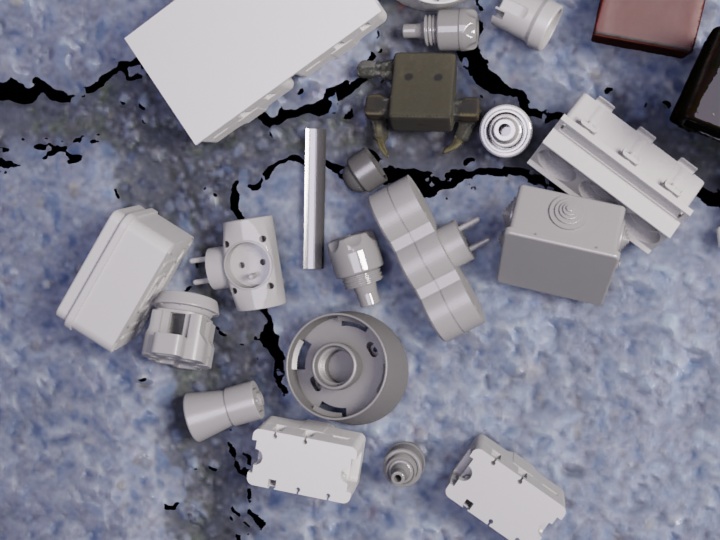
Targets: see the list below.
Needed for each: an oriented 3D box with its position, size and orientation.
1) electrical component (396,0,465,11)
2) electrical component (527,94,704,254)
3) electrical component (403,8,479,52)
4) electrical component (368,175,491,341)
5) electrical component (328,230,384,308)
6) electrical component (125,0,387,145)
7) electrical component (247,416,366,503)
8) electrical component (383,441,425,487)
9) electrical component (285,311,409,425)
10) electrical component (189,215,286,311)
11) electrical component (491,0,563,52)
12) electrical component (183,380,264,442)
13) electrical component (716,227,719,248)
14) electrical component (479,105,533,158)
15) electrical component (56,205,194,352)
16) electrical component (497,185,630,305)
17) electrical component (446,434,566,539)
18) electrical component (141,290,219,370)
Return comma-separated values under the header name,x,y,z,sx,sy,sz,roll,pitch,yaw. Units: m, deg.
name,x,y,z,sx,sy,sz,roll,pitch,yaw
electrical component,0.060,-0.261,0.874,0.099,0.064,0.099,-1,102,-3
electrical component,0.204,-0.078,0.853,0.121,0.078,0.063,38,72,4
electrical component,0.066,-0.196,0.882,0.061,0.035,0.035,1,96,12
electrical component,0.071,-0.017,0.890,0.074,0.052,0.138,-28,91,11
electrical component,0.000,0.000,0.909,0.043,0.043,0.062,-17,94,11
electrical component,-0.083,-0.200,0.893,0.186,0.060,0.105,-34,90,11
electrical component,-0.045,0.161,0.926,0.089,0.056,0.050,10,97,8
electrical component,0.036,0.167,0.910,0.035,0.061,0.035,1,96,9
electrical component,-0.013,0.084,0.921,0.099,0.064,0.099,-2,84,16
electrical component,-0.108,-0.004,0.925,0.079,0.044,0.077,-8,94,10
electrical component,0.134,-0.204,0.868,0.046,0.040,0.040,29,100,11
electrical component,-0.117,0.121,0.942,0.065,0.044,0.044,-16,93,6
electrical component,0.315,-0.050,0.852,0.066,0.048,0.055,-9,102,10
electrical component,0.118,-0.112,0.868,0.043,0.062,0.043,1,96,9
electrical component,-0.202,0.005,0.925,0.057,0.078,0.113,32,100,2
electrical component,0.159,-0.020,0.854,0.100,0.099,0.048,13,65,9
electrical component,0.123,0.185,0.901,0.089,0.056,0.050,35,100,4
electrical component,-0.153,0.051,0.926,0.058,0.078,0.057,6,76,9
